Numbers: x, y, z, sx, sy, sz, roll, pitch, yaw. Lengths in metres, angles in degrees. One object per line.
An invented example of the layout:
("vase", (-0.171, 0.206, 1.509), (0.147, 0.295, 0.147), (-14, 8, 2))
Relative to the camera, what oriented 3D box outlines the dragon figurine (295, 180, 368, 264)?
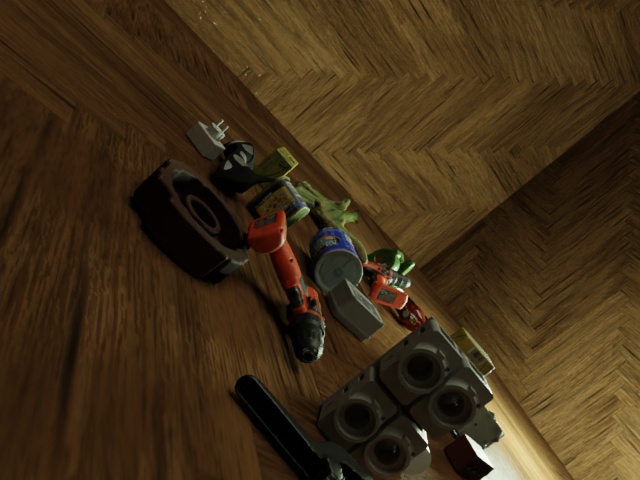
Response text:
("dragon figurine", (0.005, -0.080, 1.585), (0.241, 0.121, 0.418), (26, 18, -24))
